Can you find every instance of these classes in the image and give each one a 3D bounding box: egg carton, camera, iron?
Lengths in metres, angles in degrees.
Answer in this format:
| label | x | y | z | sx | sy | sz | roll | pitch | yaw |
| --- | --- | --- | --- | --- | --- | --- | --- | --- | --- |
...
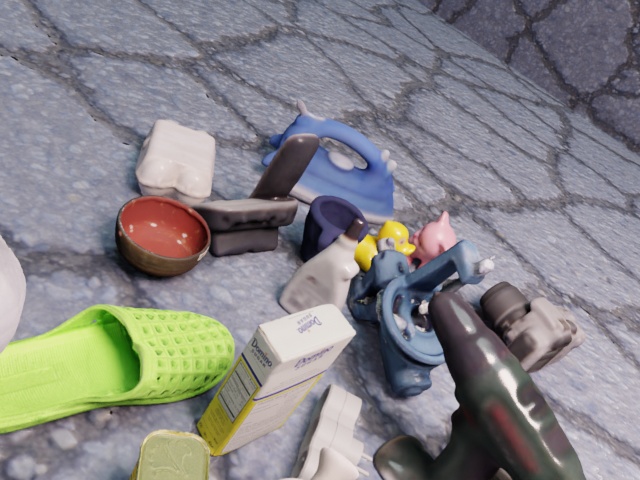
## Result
| label | x | y | z | sx | sy | sz | roll | pitch | yaw |
| --- | --- | --- | --- | --- | --- | --- | --- | --- | --- |
| egg carton | -0.207 | -0.113 | 0.831 | 0.107 | 0.069 | 0.150 | 16 | 38 | -20 |
| camera | 0.332 | 0.126 | 0.907 | 0.144 | 0.100 | 0.136 | -3 | 47 | -39 |
| iron | 0.040 | -0.130 | 0.971 | 0.259 | 0.141 | 0.118 | 23 | 36 | -11 |

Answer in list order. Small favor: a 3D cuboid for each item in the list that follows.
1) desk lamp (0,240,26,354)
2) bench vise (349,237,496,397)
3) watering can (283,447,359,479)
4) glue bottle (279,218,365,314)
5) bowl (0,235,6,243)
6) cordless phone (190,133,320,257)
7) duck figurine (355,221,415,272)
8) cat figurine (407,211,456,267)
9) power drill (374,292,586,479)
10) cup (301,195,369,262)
| label | x | y | z | sx | sy | sz | roll | pitch | yaw |
| --- | --- | --- | --- | --- | --- | --- | --- | --- | --- |
| desk lamp | -0.277 | 0.116 | 0.372 | 0.118 | 0.213 | 0.203 | 12 | 39 | -24 |
| bench vise | 0.117 | 0.060 | 0.726 | 0.122 | 0.219 | 0.207 | -6 | 49 | -41 |
| watering can | -0.025 | 0.233 | 0.431 | 0.101 | 0.194 | 0.173 | 23 | 36 | -11 |
| glue bottle | 0.013 | 0.039 | 0.716 | 0.078 | 0.173 | 0.037 | 38 | 36 | 11 |
| bowl | -0.372 | 0.043 | 0.513 | 0.168 | 0.074 | 0.167 | 20 | 36 | -15 |
| cordless phone | -0.086 | -0.074 | 0.771 | 0.148 | 0.185 | 0.094 | -12 | 53 | -44 |
| duck figurine | 0.099 | 0.005 | 0.897 | 0.104 | 0.086 | 0.077 | 32 | 35 | 1 |
| cat figurine | 0.188 | -0.002 | 0.943 | 0.067 | 0.117 | 0.128 | 33 | 35 | 3 |
| power drill | 0.147 | 0.197 | 0.590 | 0.076 | 0.208 | 0.229 | -14 | 54 | -45 |
| cup | 0.008 | 0.003 | 0.824 | 0.091 | 0.095 | 0.118 | 31 | 35 | 1 |
